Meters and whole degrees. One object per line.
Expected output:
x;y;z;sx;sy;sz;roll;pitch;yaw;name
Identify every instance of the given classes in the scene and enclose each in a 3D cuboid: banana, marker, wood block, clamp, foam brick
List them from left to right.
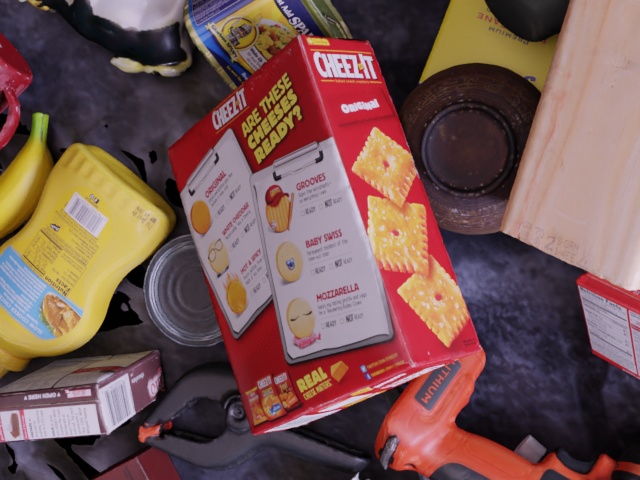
-0.277;-0.021;0.830;0.198;0.037;0.070;-29;67;12;banana
-0.130;0.199;0.794;0.053;0.051;0.078;-29;86;12;foam brick
-0.050;0.113;0.780;0.171;0.039;0.120;-5;80;11;clamp
0.186;0.181;0.734;0.121;0.020;0.020;40;100;9;marker
0.185;-0.087;0.584;0.090;0.090;0.206;28;113;36;wood block

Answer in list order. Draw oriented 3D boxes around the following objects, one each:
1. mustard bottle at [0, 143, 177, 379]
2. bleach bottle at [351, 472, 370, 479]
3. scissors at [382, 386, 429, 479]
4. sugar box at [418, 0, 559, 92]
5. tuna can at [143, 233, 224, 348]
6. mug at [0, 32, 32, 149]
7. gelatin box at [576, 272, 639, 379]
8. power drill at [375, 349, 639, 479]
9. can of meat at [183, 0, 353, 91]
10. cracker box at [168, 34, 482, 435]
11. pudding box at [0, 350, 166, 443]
-0.197;0.029;0.799;0.096;0.058;0.192;39;100;10;mustard bottle
0.109;0.253;0.713;0.251;0.102;0.068;41;96;9;bleach bottle
0.090;0.144;0.728;0.096;0.016;0.202;-5;56;-10;scissors
0.126;-0.131;0.722;0.093;0.048;0.176;22;96;11;sugar box
-0.085;0.036;0.786;0.086;0.033;0.086;1;92;13;tuna can
-0.264;-0.114;0.792;0.081;0.093;0.117;-42;68;6;mug
0.206;0.056;0.678;0.073;0.089;0.030;30;67;38;gelatin box
0.145;0.135;0.692;0.188;0.057;0.184;33;60;16;power drill
-0.033;-0.144;0.736;0.084;0.057;0.102;-28;129;15;can of meat
-0.005;0.001;0.694;0.164;0.071;0.214;-32;70;45;cracker box
-0.173;0.111;0.769;0.090;0.113;0.039;-8;93;14;pudding box
